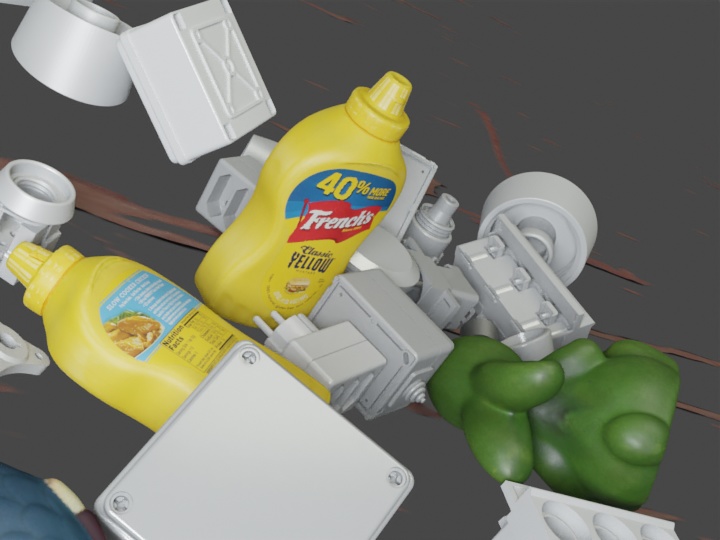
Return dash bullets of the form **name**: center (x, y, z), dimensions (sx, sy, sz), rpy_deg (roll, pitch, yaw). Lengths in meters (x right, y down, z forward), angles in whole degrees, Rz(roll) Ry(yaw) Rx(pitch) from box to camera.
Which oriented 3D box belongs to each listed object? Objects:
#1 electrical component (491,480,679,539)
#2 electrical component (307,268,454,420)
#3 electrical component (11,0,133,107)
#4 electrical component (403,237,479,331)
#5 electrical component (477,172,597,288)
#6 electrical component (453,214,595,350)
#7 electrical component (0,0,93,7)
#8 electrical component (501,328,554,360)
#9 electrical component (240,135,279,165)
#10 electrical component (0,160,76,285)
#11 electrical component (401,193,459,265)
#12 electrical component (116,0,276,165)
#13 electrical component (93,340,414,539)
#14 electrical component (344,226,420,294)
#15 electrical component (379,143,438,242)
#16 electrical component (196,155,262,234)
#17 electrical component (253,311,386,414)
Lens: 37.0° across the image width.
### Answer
- **electrical component**: center (0.139, 0.180, 0.655), dimensions (0.121, 0.063, 0.078), rpy_deg (19, 31, -29)
- **electrical component**: center (0.016, 0.052, 0.725), dimensions (0.096, 0.061, 0.061), rpy_deg (46, 28, 21)
- **electrical component**: center (-0.222, -0.179, 0.857), dimensions (0.099, 0.064, 0.099), rpy_deg (26, 14, -7)
- **electrical component**: center (0.056, 0.018, 0.851), dimensions (0.064, 0.042, 0.081), rpy_deg (12, 35, -41)
- **electrical component**: center (0.158, -0.028, 0.976), dimensions (0.108, 0.108, 0.060), rpy_deg (34, 33, -2)
- **electrical component**: center (0.130, 0.024, 0.893), dimensions (0.063, 0.078, 0.121), rpy_deg (-16, 50, -21)
- **electrical component**: center (-0.296, -0.262, 0.885), dimensions (0.089, 0.061, 0.150), rpy_deg (47, 29, 23)
- **electrical component**: center (0.133, 0.081, 0.814), dimensions (0.044, 0.044, 0.065), rpy_deg (-29, 101, -61)
- **electrical component**: center (-0.061, -0.078, 0.873), dimensions (0.077, 0.043, 0.079), rpy_deg (30, 27, -10)
- **electrical component**: center (-0.196, -0.030, 0.625), dimensions (0.048, 0.055, 0.066), rpy_deg (34, 26, -2)
- **electrical component**: center (0.061, -0.037, 0.924), dimensions (0.048, 0.062, 0.048), rpy_deg (27, 28, -16)
- **electrical component**: center (-0.126, -0.152, 0.852), dimensions (0.108, 0.056, 0.108), rpy_deg (66, 23, -13)
- **electrical component**: center (-0.050, 0.109, 0.506), dimensions (0.109, 0.056, 0.108), rpy_deg (39, 62, 3)
- **electrical component**: center (0.000, 0.000, 0.805), dimensions (0.080, 0.051, 0.080), rpy_deg (27, 28, -15)
- **electrical component**: center (0.010, -0.059, 0.883), dimensions (0.062, 0.096, 0.061), rpy_deg (27, -1, -16)
- **electrical component**: center (-0.063, -0.044, 0.803), dimensions (0.083, 0.047, 0.076), rpy_deg (39, 26, 18)
- **electrical component**: center (-0.036, 0.054, 0.679), dimensions (0.077, 0.047, 0.066), rpy_deg (44, 28, 18)
